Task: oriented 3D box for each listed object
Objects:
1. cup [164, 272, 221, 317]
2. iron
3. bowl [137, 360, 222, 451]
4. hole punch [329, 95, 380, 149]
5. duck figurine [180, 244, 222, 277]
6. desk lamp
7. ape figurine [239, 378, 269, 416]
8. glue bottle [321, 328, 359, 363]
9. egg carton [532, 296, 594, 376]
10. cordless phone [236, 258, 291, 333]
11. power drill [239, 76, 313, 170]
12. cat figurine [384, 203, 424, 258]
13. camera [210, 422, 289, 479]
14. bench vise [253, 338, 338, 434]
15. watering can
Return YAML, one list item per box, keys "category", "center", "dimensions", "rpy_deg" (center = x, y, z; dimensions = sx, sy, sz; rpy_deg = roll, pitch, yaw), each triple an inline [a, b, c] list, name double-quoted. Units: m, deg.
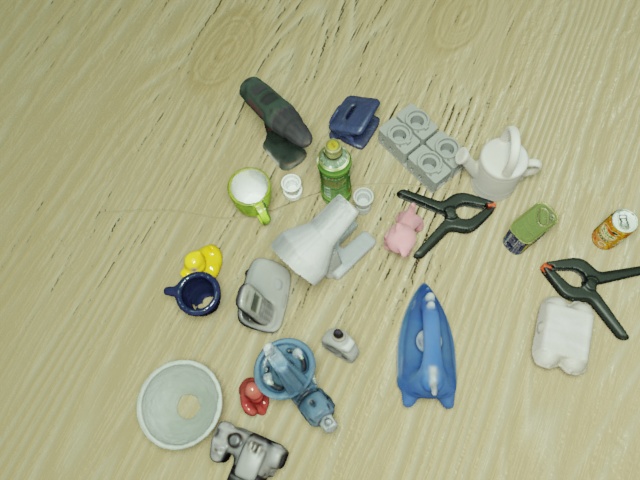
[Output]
- category: "cup"
  center: [-0.256, 0.120, 1.185]
  dimensions: [0.117, 0.095, 0.092]
  rpy_deg: [4, 70, 5]
- category: "iron"
  center: [0.210, 0.190, 1.110]
  dimensions: [0.118, 0.141, 0.258]
  rpy_deg: [0, 70, 3]
- category: "bowl"
  center: [-0.266, 0.323, 1.121]
  dimensions: [0.167, 0.075, 0.167]
  rpy_deg: [-1, 70, 3]
- category: "hole punch"
  center: [0.077, -0.279, 1.318]
  dimensions: [0.101, 0.091, 0.109]
  rpy_deg: [26, 73, 12]
- category: "duck figurine"
  center: [-0.257, 0.048, 1.216]
  dimensions: [0.077, 0.086, 0.105]
  rpy_deg: [34, 75, 14]
- category: "desk lamp"
  center: [0.011, 0.004, 1.151]
  dimensions: [0.203, 0.213, 0.117]
  rpy_deg: [-44, 73, -12]
- category: "ape figurine"
  center: [-0.126, 0.298, 1.114]
  dimensions: [0.078, 0.092, 0.076]
  rpy_deg: [-38, 72, -10]
- category: "glue bottle"
  center: [0.038, 0.195, 1.100]
  dimensions: [0.078, 0.173, 0.037]
  rpy_deg: [30, 74, 13]
- category: "egg carton"
  center: [0.480, 0.188, 1.135]
  dimensions: [0.107, 0.069, 0.150]
  rpy_deg: [14, 71, 8]
- category: "cordless phone"
  center: [-0.119, 0.098, 1.138]
  dimensions: [0.094, 0.185, 0.147]
  rpy_deg: [7, 70, 6]
- category: "power drill"
  center: [-0.085, -0.243, 1.250]
  dimensions: [0.076, 0.208, 0.229]
  rpy_deg: [-38, 72, -10]
- category: "cat figurine"
  center: [0.176, -0.019, 1.202]
  dimensions: [0.067, 0.118, 0.128]
  rpy_deg: [21, 72, 11]
- category: "camera"
  center: [-0.147, 0.425, 1.063]
  dimensions: [0.143, 0.101, 0.137]
  rpy_deg: [19, 72, 10]
- category: "bench vise"
  center: [-0.037, 0.254, 1.057]
  dimensions: [0.207, 0.220, 0.121]
  rpy_deg: [30, 74, 13]
- category: "watering can"
  center: [0.376, -0.163, 1.204]
  dimensions: [0.173, 0.194, 0.101]
  rpy_deg: [-16, 69, -3]
